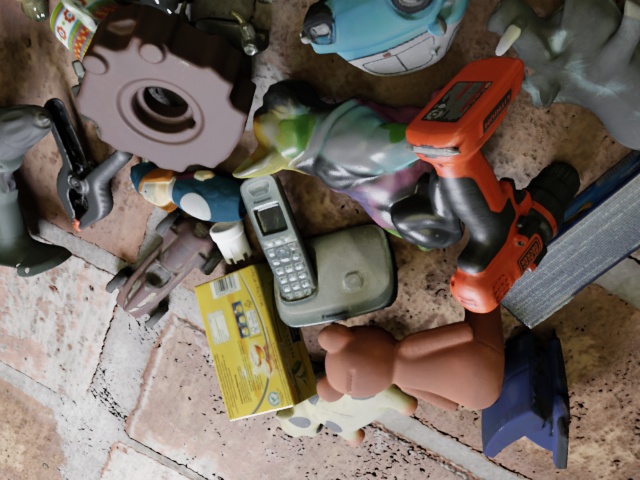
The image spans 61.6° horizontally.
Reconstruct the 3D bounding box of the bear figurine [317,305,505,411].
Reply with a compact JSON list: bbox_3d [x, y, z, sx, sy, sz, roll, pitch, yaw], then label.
[{"bbox_3d":[0.099,0.125,0.601,0.196,0.132,0.120,4,117,12],"label":"bear figurine"}]

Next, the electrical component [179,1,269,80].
[{"bbox_3d":[-0.104,-0.199,0.550,0.102,0.045,0.078,16,118,8],"label":"electrical component"}]

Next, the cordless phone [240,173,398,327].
[{"bbox_3d":[-0.001,-0.002,0.601,0.147,0.089,0.184,-16,106,23],"label":"cordless phone"}]

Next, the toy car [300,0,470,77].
[{"bbox_3d":[0.068,-0.196,0.472,0.162,0.109,0.102,-16,129,32],"label":"toy car"}]

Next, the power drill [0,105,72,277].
[{"bbox_3d":[-0.387,-0.059,0.667,0.232,0.086,0.207,3,121,27],"label":"power drill"}]

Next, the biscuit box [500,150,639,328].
[{"bbox_3d":[0.263,-0.001,0.535,0.063,0.059,0.202,41,120,-4],"label":"biscuit box"}]

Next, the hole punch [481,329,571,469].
[{"bbox_3d":[0.228,0.176,0.599,0.092,0.142,0.115,3,128,19],"label":"hole punch"}]

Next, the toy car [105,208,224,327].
[{"bbox_3d":[-0.209,0.044,0.702,0.089,0.053,0.202,44,118,-12],"label":"toy car"}]

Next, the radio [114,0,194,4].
[{"bbox_3d":[-0.187,-0.267,0.437,0.073,0.229,0.131,7,113,12],"label":"radio"}]

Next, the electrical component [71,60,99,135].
[{"bbox_3d":[-0.252,-0.164,0.625,0.063,0.021,0.093,-2,115,17],"label":"electrical component"}]

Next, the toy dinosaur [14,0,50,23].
[{"bbox_3d":[-0.312,-0.332,0.458,0.105,0.199,0.470,21,122,1],"label":"toy dinosaur"}]

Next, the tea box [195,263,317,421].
[{"bbox_3d":[-0.077,0.121,0.653,0.098,0.068,0.169,-19,82,25],"label":"tea box"}]

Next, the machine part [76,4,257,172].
[{"bbox_3d":[-0.155,-0.142,0.544,0.179,0.056,0.179,3,146,2],"label":"machine part"}]

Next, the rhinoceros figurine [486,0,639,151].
[{"bbox_3d":[0.235,-0.154,0.464,0.190,0.073,0.112,35,131,-5],"label":"rhinoceros figurine"}]

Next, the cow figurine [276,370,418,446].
[{"bbox_3d":[0.016,0.202,0.697,0.127,0.085,0.195,41,122,-14],"label":"cow figurine"}]

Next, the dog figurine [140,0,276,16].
[{"bbox_3d":[-0.072,-0.268,0.423,0.121,0.190,0.172,29,119,0],"label":"dog figurine"}]

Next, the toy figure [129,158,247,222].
[{"bbox_3d":[-0.160,-0.060,0.631,0.155,0.058,0.064,12,105,12],"label":"toy figure"}]

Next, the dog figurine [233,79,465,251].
[{"bbox_3d":[0.028,-0.073,0.544,0.219,0.108,0.191,-5,117,22],"label":"dog figurine"}]
